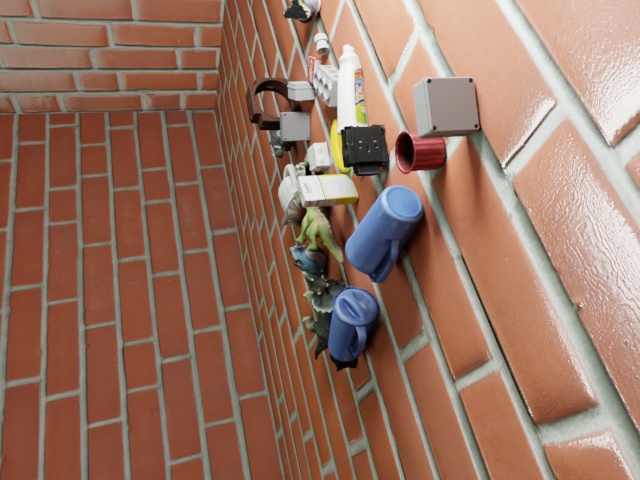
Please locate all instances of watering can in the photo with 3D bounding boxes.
[{"bbox_3d":[-0.110,-0.138,2.090,0.229,0.104,0.339,-115,22,-44],"label":"watering can"}]

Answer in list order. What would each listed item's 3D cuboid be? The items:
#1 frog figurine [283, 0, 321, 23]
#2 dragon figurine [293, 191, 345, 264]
[{"bbox_3d":[-0.043,-0.826,1.753,0.134,0.123,0.162,104,-170,-62],"label":"frog figurine"},{"bbox_3d":[0.005,-0.090,1.783,0.414,0.122,0.240,30,115,57],"label":"dragon figurine"}]
